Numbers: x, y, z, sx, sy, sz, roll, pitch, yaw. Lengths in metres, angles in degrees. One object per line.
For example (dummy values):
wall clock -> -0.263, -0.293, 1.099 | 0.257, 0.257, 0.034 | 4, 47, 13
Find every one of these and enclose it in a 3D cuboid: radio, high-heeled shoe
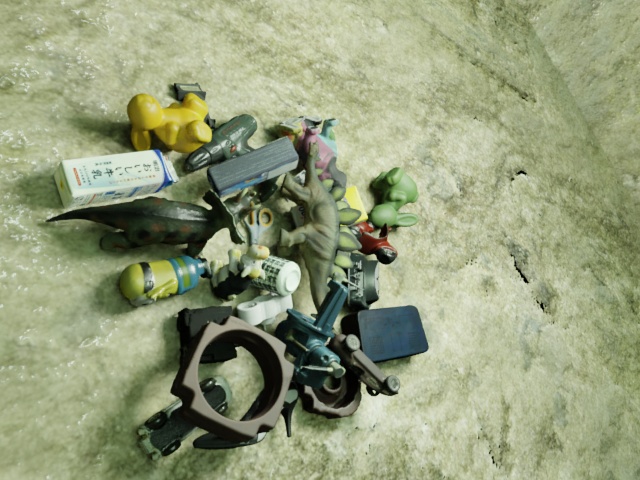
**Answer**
radio -> 0.166, 0.242, 1.375 | 0.229, 0.073, 0.131 | 0, 70, -38
high-heeled shoe -> -0.146, 0.343, 1.099 | 0.248, 0.086, 0.145 | 7, 63, -38

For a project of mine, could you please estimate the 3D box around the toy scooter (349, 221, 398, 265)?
toy scooter -> 0.132, -0.015, 1.440 | 0.184, 0.075, 0.135 | 29, 41, 3

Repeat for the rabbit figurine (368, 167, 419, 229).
rabbit figurine -> 0.200, -0.096, 1.537 | 0.159, 0.121, 0.170 | 42, 70, -24

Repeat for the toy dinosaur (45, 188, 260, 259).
toy dinosaur -> -0.304, -0.039, 1.067 | 0.405, 0.192, 0.131 | -1, 70, -38

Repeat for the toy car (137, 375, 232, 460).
toy car -> -0.256, 0.336, 1.034 | 0.202, 0.056, 0.073 | -31, 97, -39

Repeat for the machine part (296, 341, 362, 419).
machine part -> 0.020, 0.323, 1.243 | 0.179, 0.056, 0.179 | 15, 62, -30

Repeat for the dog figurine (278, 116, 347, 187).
dog figurine -> -0.016, -0.205, 1.415 | 0.108, 0.192, 0.219 | -33, 127, -44

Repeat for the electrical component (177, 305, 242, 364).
electrical component -> -0.224, 0.196, 1.115 | 0.134, 0.058, 0.115 | 1, 73, -36

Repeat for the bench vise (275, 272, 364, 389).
bench vise -> 0.000, 0.184, 1.152 | 0.128, 0.224, 0.240 | 29, 88, -28

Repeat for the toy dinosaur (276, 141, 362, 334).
toy dinosaur -> -0.003, -0.004, 1.275 | 0.199, 0.105, 0.471 | 2, 85, -6

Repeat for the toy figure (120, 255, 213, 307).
toy figure -> -0.312, 0.075, 1.086 | 0.180, 0.082, 0.089 | -21, 74, -36

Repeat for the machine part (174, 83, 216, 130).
machine part -> -0.294, -0.323, 1.285 | 0.084, 0.039, 0.139 | -12, 64, -47

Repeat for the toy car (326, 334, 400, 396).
toy car -> 0.097, 0.291, 1.218 | 0.202, 0.089, 0.053 | 47, 48, -10

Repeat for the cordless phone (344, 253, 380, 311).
cordless phone -> 0.054, 0.098, 1.360 | 0.184, 0.089, 0.146 | 12, 65, -20

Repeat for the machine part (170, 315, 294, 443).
machine part -> -0.165, 0.265, 1.024 | 0.201, 0.087, 0.201 | 30, 52, -15

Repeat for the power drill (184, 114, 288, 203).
power drill -> -0.190, -0.184, 1.294 | 0.207, 0.086, 0.232 | 38, 53, -10

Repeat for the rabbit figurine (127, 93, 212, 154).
rabbit figurine -> -0.343, -0.259, 1.153 | 0.173, 0.162, 0.122 | 17, 61, -55

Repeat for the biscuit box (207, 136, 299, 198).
biscuit box -> -0.151, -0.161, 1.206 | 0.203, 0.059, 0.063 | -24, 78, -15

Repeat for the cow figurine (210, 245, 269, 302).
cow figurine -> -0.169, 0.071, 1.135 | 0.068, 0.167, 0.098 | 14, 62, -38
